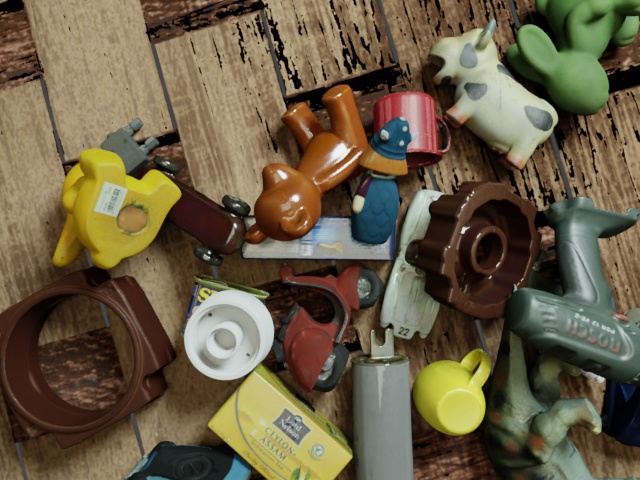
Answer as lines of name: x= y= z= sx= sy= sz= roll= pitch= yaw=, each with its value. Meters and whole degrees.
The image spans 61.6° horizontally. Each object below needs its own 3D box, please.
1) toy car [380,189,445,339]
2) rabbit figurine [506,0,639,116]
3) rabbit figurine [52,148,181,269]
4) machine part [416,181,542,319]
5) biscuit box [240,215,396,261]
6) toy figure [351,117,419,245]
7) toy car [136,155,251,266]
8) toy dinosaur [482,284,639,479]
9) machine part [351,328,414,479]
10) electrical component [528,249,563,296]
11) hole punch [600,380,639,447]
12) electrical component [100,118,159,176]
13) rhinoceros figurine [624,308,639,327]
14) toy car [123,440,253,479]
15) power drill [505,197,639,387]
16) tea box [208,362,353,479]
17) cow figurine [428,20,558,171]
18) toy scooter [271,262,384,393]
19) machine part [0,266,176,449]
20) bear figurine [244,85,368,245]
toy car: x=0.134 y=0.033 z=0.717 sx=0.074 sy=0.056 sz=0.201 roll=15 pitch=89 yaw=2
rabbit figurine: x=0.328 y=-0.247 z=0.686 sx=0.159 sy=0.121 sz=0.170 roll=9 pitch=86 yaw=9
rabbit figurine: x=-0.275 y=-0.039 z=0.688 sx=0.173 sy=0.122 sz=0.162 roll=29 pitch=106 yaw=41
machine part: x=0.202 y=0.013 z=0.680 sx=0.179 sy=0.056 sz=0.179 roll=-5 pitch=101 yaw=-29
biscuit box: x=-0.001 y=-0.002 z=0.720 sx=0.203 sy=0.063 sz=0.059 roll=1 pitch=87 yaw=2
toy figure: x=0.072 y=-0.072 z=0.646 sx=0.058 sy=0.064 sz=0.154 roll=17 pitch=106 yaw=24
toy car: x=-0.175 y=-0.042 z=0.713 sx=0.202 sy=0.053 sz=0.089 roll=29 pitch=96 yaw=28
toy dinosaur: x=0.279 y=0.273 z=0.675 sx=0.192 sy=0.131 sz=0.405 roll=-34 pitch=73 yaw=23
machine part: x=0.080 y=0.237 z=0.700 sx=0.079 sy=0.079 sz=0.243 roll=-1 pitch=90 yaw=2
electrical component: x=0.301 y=0.073 z=0.715 sx=0.078 sy=0.045 sz=0.102 roll=32 pitch=89 yaw=1
hole punch: x=0.438 y=0.214 z=0.686 sx=0.142 sy=0.092 sz=0.115 roll=5 pitch=92 yaw=-1
electrical component: x=-0.275 y=-0.124 z=0.754 sx=0.094 sy=0.021 sz=0.063 roll=-40 pitch=87 yaw=2
rhinoceros figurine: x=0.477 y=0.095 z=0.679 sx=0.190 sy=0.112 sz=0.073 roll=-31 pitch=59 yaw=13
toy car: x=-0.168 y=0.331 z=0.698 sx=0.162 sy=0.109 sz=0.102 roll=0 pitch=106 yaw=11
power drill: x=0.338 y=0.062 z=0.639 sx=0.232 sy=0.086 sz=0.207 roll=14 pitch=72 yaw=-4
tea box: x=-0.050 y=0.255 z=0.711 sx=0.170 sy=0.068 sz=0.098 roll=39 pitch=91 yaw=4
cow figurine: x=0.224 y=-0.196 z=0.708 sx=0.195 sy=0.085 sz=0.127 roll=41 pitch=96 yaw=5
toy scooter: x=-0.010 y=0.101 z=0.711 sx=0.135 sy=0.075 sz=0.184 roll=25 pitch=86 yaw=2
machine part: x=-0.315 y=0.152 z=0.716 sx=0.201 sy=0.087 sz=0.201 roll=-29 pitch=89 yaw=1
bear figurine: x=-0.025 y=-0.088 z=0.665 sx=0.196 sy=0.120 sz=0.131 roll=-42 pitch=112 yaw=-36
